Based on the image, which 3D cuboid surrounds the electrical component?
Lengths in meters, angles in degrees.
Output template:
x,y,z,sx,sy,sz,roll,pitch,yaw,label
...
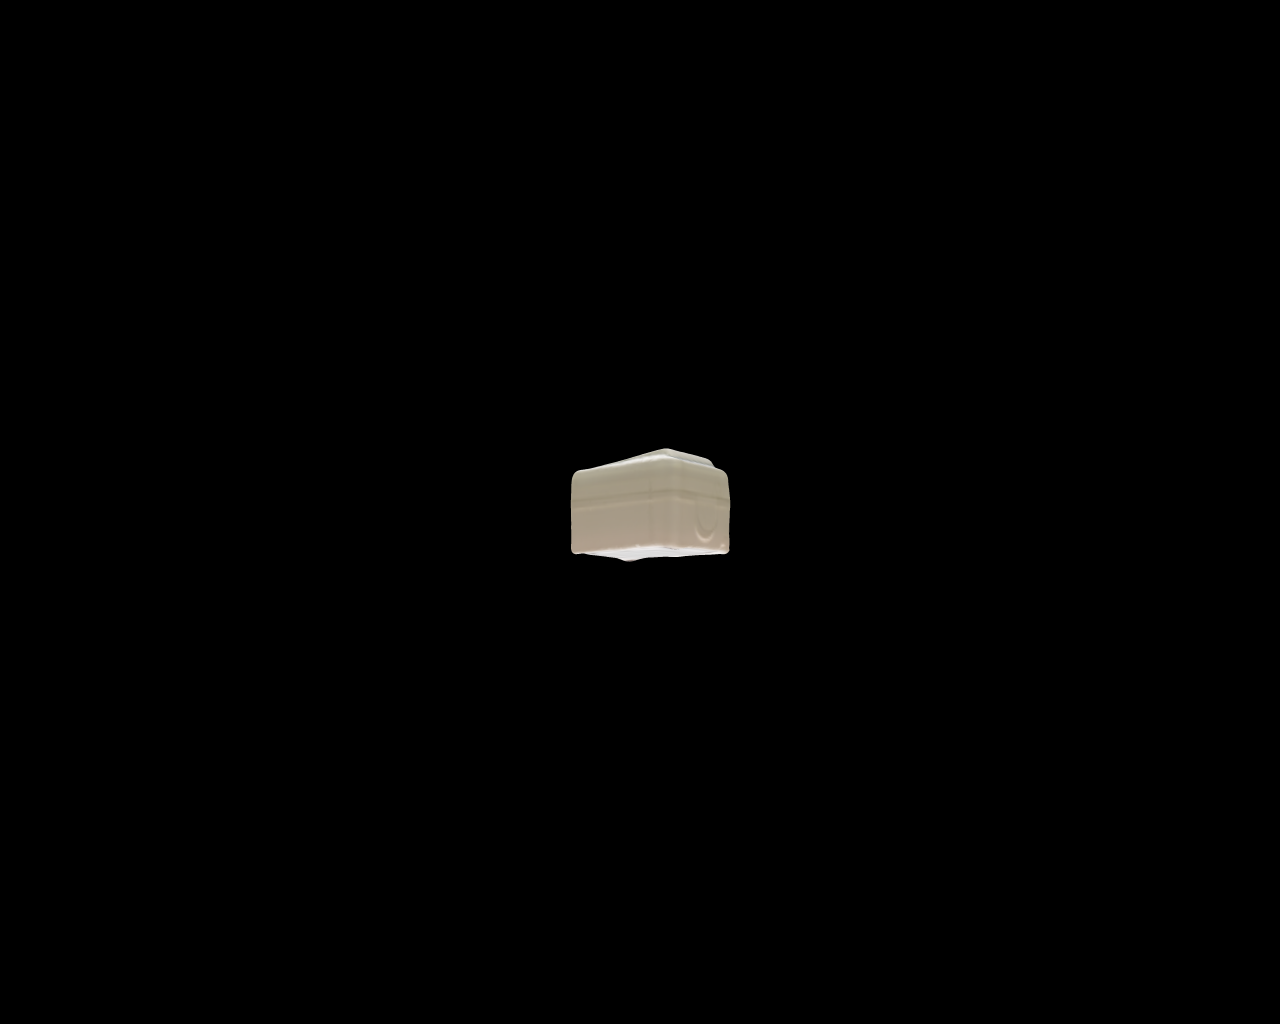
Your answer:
x,y,z,sx,sy,sz,roll,pitch,yaw,label
0.001,-0.003,0.650,0.096,0.061,0.062,-5,-9,36,electrical component
